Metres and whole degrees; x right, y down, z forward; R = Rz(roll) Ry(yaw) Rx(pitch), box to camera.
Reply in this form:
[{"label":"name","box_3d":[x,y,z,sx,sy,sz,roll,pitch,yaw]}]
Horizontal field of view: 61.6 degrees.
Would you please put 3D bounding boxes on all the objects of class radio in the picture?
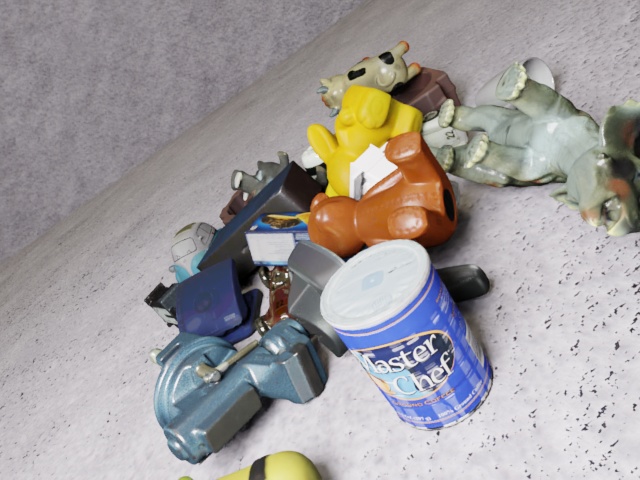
[{"label":"radio","box_3d":[-0.100,-0.024,0.906,0.229,0.073,0.131,-39,17,27]}]

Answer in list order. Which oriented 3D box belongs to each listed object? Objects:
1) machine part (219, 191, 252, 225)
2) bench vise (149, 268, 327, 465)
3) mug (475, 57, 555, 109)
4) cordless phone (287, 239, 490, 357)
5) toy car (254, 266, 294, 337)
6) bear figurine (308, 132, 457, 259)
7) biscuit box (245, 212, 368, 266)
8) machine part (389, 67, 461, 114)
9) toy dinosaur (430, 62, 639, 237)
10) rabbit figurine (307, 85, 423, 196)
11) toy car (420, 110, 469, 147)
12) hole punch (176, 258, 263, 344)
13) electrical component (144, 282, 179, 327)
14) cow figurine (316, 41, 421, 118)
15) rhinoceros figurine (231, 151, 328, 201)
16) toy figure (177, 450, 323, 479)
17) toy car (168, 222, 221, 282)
[{"label":"machine part","box_3d":[-0.121,-0.076,1.110,0.179,0.056,0.179,-27,27,15]},{"label":"bench vise","box_3d":[-0.118,0.147,0.638,0.241,0.128,0.223,5,47,44]},{"label":"mug","box_3d":[0.294,-0.221,0.846,0.109,0.080,0.107,-52,18,-18]},{"label":"cordless phone","box_3d":[0.071,0.046,0.558,0.184,0.146,0.089,-18,45,26]},{"label":"toy car","box_3d":[-0.049,0.067,0.777,0.089,0.053,0.202,-32,26,12]},{"label":"bear figurine","box_3d":[0.051,-0.032,0.619,0.196,0.131,0.120,-7,72,30]},{"label":"biscuit box","box_3d":[-0.002,-0.002,0.761,0.203,0.059,0.063,0,30,23]},{"label":"machine part","box_3d":[0.151,-0.237,1.026,0.201,0.087,0.202,-33,24,2]},{"label":"toy dinosaur","box_3d":[0.248,-0.105,0.632,0.405,0.192,0.131,-108,38,-78]},{"label":"rabbit figurine","box_3d":[0.052,-0.150,0.844,0.163,0.122,0.173,25,104,40]},{"label":"toy car","box_3d":[0.146,-0.153,0.896,0.202,0.073,0.056,-17,33,33]},{"label":"hole punch","box_3d":[-0.156,0.102,0.805,0.142,0.092,0.116,-24,30,14]},{"label":"electrical component","box_3d":[-0.236,0.111,0.897,0.119,0.074,0.048,-9,35,50]},{"label":"cow figurine","box_3d":[0.081,-0.302,1.036,0.195,0.085,0.127,-4,33,47]},{"label":"rhinoceros figurine","box_3d":[-0.071,-0.098,0.997,0.190,0.073,0.112,16,72,13]},{"label":"toy figure","box_3d":[-0.080,0.242,0.471,0.180,0.082,0.089,-27,28,20]},{"label":"toy car","box_3d":[-0.227,0.017,1.020,0.109,0.102,0.162,-24,29,19]}]
